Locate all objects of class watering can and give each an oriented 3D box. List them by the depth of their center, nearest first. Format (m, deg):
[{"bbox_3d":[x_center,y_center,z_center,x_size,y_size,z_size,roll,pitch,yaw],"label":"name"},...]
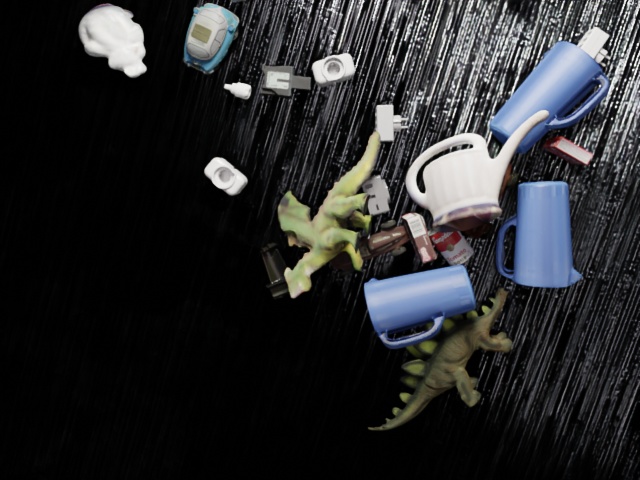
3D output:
[{"bbox_3d":[0.348,-0.141,1.141,0.344,0.103,0.228,-19,68,35],"label":"watering can"}]

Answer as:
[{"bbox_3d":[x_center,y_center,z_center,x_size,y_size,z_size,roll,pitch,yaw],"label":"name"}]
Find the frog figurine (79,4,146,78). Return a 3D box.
[{"bbox_3d":[-0.476,-0.455,1.196,0.138,0.121,0.160,-19,84,-15],"label":"frog figurine"}]

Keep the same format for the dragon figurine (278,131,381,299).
[{"bbox_3d":[0.004,-0.061,1.210,0.243,0.121,0.412,9,85,22],"label":"dragon figurine"}]
